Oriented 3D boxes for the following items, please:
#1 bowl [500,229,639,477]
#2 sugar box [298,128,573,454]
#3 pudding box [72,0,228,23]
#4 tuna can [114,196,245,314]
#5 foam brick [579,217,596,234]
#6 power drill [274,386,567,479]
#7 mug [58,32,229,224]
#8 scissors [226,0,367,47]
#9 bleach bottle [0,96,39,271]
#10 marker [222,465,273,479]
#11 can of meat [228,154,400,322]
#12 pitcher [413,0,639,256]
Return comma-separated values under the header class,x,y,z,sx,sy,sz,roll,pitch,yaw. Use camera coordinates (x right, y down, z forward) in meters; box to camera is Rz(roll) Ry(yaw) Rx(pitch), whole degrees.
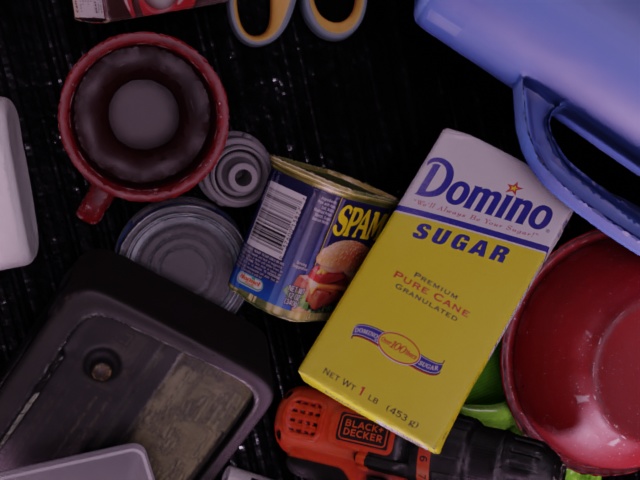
class,x,y,z,sx,sy,sz,roll,pitch,yaw
bowl,0.194,0.074,0.651,0.162,0.055,0.162,-2,97,-14
sugar box,0.072,0.028,0.632,0.093,0.048,0.176,28,80,13
pudding box,-0.100,-0.183,0.598,0.089,0.039,0.113,-23,114,-43
tuna can,-0.085,0.017,0.663,0.086,0.034,0.086,-2,99,-10
foam brick,0.216,0.007,0.708,0.078,0.053,0.051,0,99,-9
power drill,0.041,0.190,0.641,0.185,0.057,0.187,8,73,25
mug,-0.108,-0.062,0.621,0.093,0.081,0.117,26,93,-14
scissors,0.002,-0.211,0.651,0.096,0.016,0.202,17,96,-14
bleach bottle,-0.295,-0.015,0.606,0.250,0.068,0.102,-8,99,-7
marker,-0.008,0.177,0.711,0.121,0.020,0.020,21,95,-13
can of meat,-0.004,0.001,0.643,0.057,0.102,0.084,25,98,25
pitcher,0.175,-0.104,0.616,0.243,0.149,0.145,31,124,1
